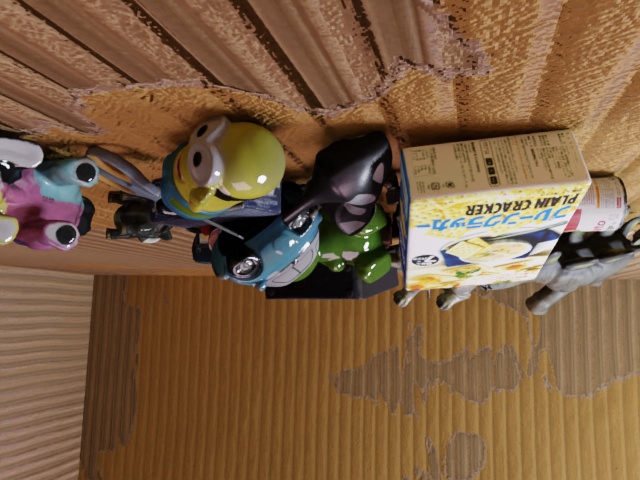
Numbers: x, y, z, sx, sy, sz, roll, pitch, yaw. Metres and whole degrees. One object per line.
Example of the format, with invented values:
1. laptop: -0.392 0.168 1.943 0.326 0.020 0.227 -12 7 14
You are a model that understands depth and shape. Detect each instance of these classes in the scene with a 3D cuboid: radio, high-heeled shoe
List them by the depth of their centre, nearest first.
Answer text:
1. high-heeled shoe: 0.051 -0.071 0.606 0.145 0.086 0.248 -37 173 27
2. radio: 0.013 0.061 0.969 0.230 0.073 0.131 -5 -176 36

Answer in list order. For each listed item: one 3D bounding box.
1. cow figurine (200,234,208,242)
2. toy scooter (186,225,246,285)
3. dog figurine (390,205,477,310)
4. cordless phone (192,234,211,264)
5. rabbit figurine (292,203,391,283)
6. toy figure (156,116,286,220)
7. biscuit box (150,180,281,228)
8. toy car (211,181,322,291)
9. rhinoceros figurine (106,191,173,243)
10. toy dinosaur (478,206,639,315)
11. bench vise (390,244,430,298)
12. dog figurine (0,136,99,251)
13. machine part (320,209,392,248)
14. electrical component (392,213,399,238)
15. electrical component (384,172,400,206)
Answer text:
1. cow figurine: -0.137 0.005 0.958 0.167 0.098 0.068 0 130 4
2. toy scooter: -0.120 -0.009 0.842 0.135 0.075 0.183 -27 116 33
3. dog figurine: 0.188 0.006 0.792 0.172 0.121 0.190 -9 144 -15
4. cordless phone: -0.172 0.008 1.117 0.147 0.088 0.184 0 177 8
5. rabbit figurine: -0.002 -0.002 0.808 0.170 0.121 0.159 -21 -144 -20
6. toy figure: -0.104 -0.065 0.529 0.089 0.082 0.180 -12 175 -32
7. biscuit box: -0.140 -0.055 0.687 0.203 0.059 0.062 -6 171 41
8. toy car: -0.058 0.005 0.704 0.162 0.109 0.102 -36 125 5
9. rhinoceros figurine: -0.272 -0.036 0.835 0.112 0.073 0.190 0 176 -27
10. toy dinosaur: 0.404 0.032 0.866 0.471 0.105 0.198 -17 157 -26
11. bench vise: 0.117 0.056 1.200 0.240 0.128 0.224 -17 -154 -42
12. dog figurine: -0.350 -0.046 0.621 0.191 0.108 0.219 13 173 -35
13. machine part: 0.046 -0.017 0.971 0.179 0.056 0.179 2 172 0
14. electrical component: 0.190 -0.023 0.928 0.119 0.047 0.075 9 170 -35
15. electrical component: 0.123 -0.066 0.628 0.078 0.045 0.102 -29 -164 -36
